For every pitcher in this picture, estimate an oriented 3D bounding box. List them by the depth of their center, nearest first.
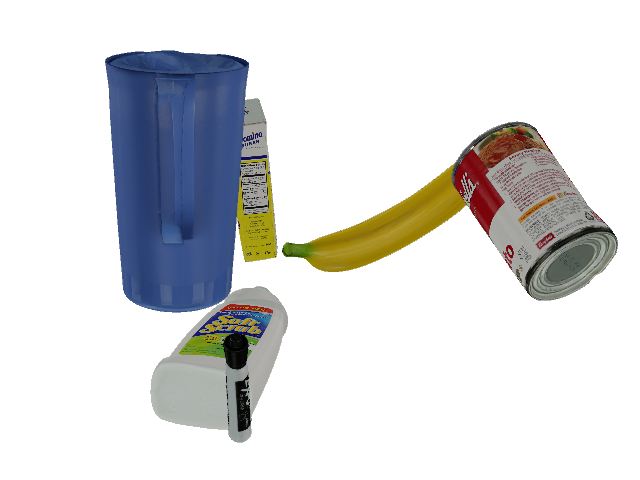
[{"bbox_3d":[-0.138,-0.056,1.020,0.145,0.243,0.148,16,23,37],"label":"pitcher"}]

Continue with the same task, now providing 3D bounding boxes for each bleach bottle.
[{"bbox_3d":[-0.094,0.106,1.113,0.102,0.068,0.250,8,20,5],"label":"bleach bottle"}]

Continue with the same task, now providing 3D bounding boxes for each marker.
[{"bbox_3d":[-0.064,0.115,0.828,0.020,0.121,0.020,1,45,-1],"label":"marker"}]

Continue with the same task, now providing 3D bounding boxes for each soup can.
[{"bbox_3d":[0.140,-0.019,0.702,0.068,0.102,0.068,-19,-36,-14],"label":"soup can"}]

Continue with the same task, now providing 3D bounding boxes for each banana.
[{"bbox_3d":[0.067,-0.018,0.907,0.198,0.037,0.069,-27,-18,10],"label":"banana"}]

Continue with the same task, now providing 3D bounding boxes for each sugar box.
[{"bbox_3d":[-0.083,-0.073,1.285,0.048,0.176,0.093,-9,25,-5],"label":"sugar box"}]
